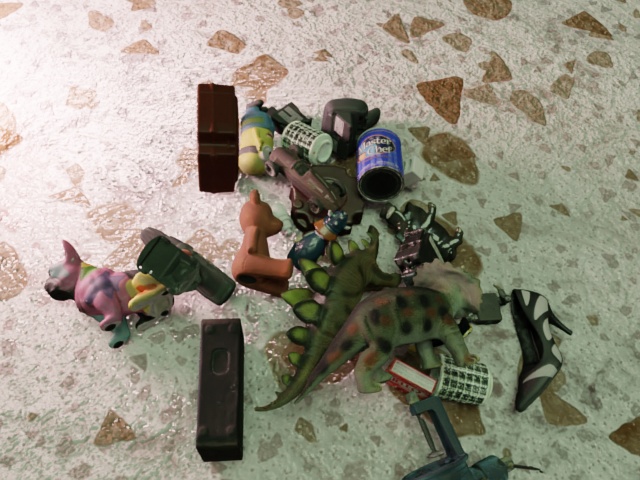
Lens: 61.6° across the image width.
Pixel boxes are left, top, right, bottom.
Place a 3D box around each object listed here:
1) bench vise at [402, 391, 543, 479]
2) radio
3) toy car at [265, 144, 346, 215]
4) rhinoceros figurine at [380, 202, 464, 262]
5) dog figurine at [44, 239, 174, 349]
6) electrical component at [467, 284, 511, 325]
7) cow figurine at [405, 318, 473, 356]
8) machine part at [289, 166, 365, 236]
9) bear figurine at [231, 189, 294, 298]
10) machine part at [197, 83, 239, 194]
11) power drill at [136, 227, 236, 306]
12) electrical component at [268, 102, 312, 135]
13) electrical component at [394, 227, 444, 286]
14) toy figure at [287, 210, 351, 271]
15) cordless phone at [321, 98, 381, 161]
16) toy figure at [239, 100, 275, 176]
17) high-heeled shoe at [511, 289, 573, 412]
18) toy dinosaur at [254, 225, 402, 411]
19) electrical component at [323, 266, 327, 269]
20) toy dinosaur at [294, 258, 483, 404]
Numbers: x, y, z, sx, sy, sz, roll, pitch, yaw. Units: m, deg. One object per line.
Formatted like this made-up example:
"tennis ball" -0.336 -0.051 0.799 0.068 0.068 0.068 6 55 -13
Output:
"bench vise" 0.225 0.369 0.923 0.224 0.128 0.240 -18 71 -15
"radio" -0.170 0.255 0.933 0.073 0.131 0.229 -2 60 -6
"toy car" -0.030 -0.134 1.155 0.089 0.053 0.202 -35 66 -29
"rhinoceros figurine" 0.220 -0.020 1.177 0.190 0.073 0.112 38 74 12
"dog figurine" -0.406 0.080 1.022 0.191 0.108 0.219 -35 67 -22
"electrical component" 0.342 0.133 1.113 0.102 0.045 0.078 4 58 -4
"cow figurine" 0.216 0.181 1.062 0.167 0.068 0.098 -26 72 -19
"machine part" 0.016 -0.089 1.196 0.179 0.056 0.179 4 59 -6
"bear figurine" -0.111 0.004 1.096 0.132 0.120 0.196 13 54 -4
"machine part" -0.220 -0.217 1.156 0.087 0.201 0.201 -1 60 -10
"power drill" -0.272 0.043 1.008 0.232 0.207 0.086 36 81 2
"electrical component" -0.085 -0.296 1.308 0.075 0.047 0.119 -37 72 -24
"electrical component" 0.204 0.055 1.083 0.114 0.058 0.134 58 33 -17
"toy figure" -0.003 -0.004 1.111 0.154 0.064 0.058 -45 38 5
"cordless phone" 0.091 -0.286 1.268 0.089 0.146 0.184 39 58 23
"toy figure" -0.147 -0.232 1.242 0.082 0.089 0.180 20 54 -48
"high-heeled shoe" 0.401 0.205 1.062 0.145 0.086 0.249 36 58 16
"toy dinosaur" 0.026 0.131 1.001 0.198 0.105 0.471 37 50 -17
"electrical component" 0.021 0.098 1.108 0.063 0.021 0.094 -30 68 -21
"toy dinosaur" 0.133 0.144 0.922 0.405 0.131 0.192 -8 78 -24
